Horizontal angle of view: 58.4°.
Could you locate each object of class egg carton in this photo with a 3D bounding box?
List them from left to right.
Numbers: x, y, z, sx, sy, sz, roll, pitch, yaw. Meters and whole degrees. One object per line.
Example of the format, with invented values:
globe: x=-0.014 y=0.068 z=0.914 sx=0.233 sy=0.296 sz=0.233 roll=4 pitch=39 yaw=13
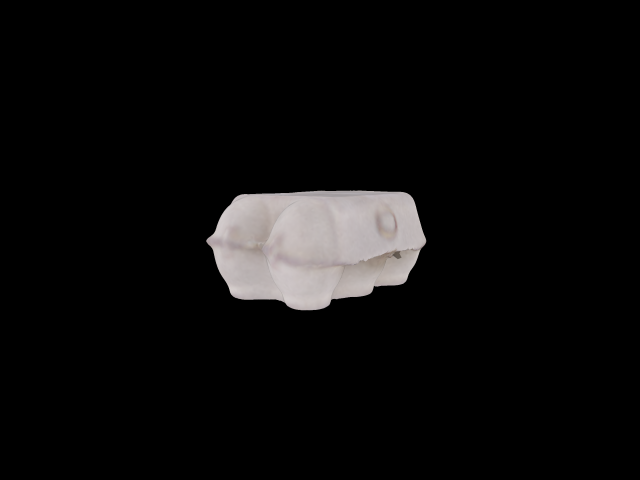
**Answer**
egg carton: x=0.004 y=0.001 z=0.400 sx=0.107 sy=0.069 sz=0.151 roll=5 pitch=8 yaw=36
